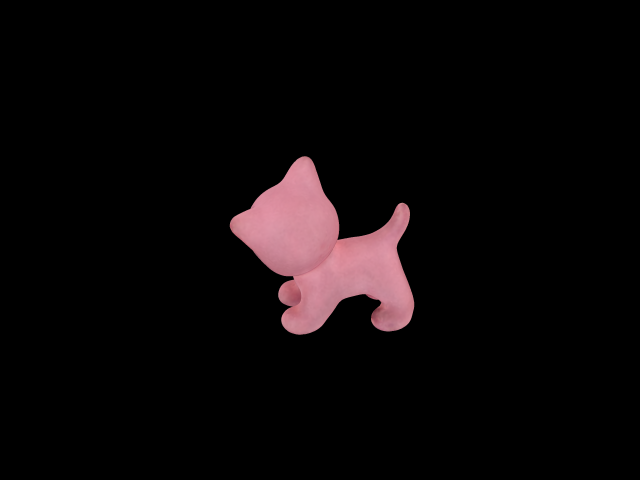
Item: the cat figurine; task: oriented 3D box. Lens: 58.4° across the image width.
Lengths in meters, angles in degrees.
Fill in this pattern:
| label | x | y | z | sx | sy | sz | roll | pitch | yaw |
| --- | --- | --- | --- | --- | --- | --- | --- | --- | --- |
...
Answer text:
| label | x | y | z | sx | sy | sz | roll | pitch | yaw |
| --- | --- | --- | --- | --- | --- | --- | --- | --- | --- |
| cat figurine | 0.004 | 0.001 | 0.400 | 0.128 | 0.118 | 0.067 | -3 | 26 | -7 |
